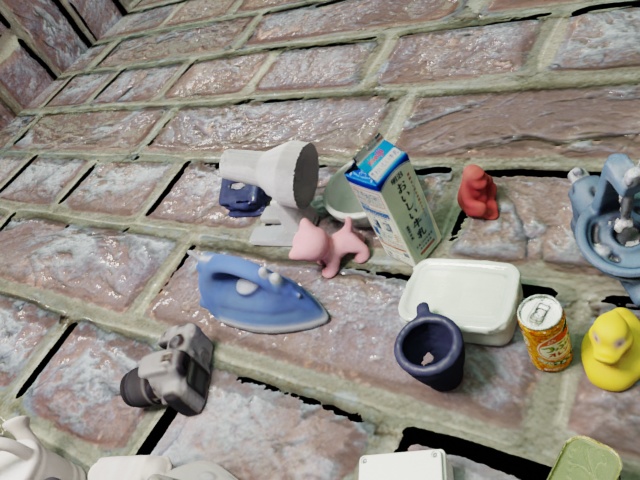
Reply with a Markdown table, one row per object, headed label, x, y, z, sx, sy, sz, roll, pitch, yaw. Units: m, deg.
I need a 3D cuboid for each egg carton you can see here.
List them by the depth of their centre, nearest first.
| label | x | y | z | sx | sy | sz | roll | pitch | yaw |
| --- | --- | --- | --- | --- | --- | --- | --- | --- | --- |
| egg carton | -0.285 | 0.375 | 0.843 | 0.150 | 0.070 | 0.107 | -12 | 44 | 21 |

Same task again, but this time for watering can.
| label | x | y | z | sx | sy | sz | roll | pitch | yaw |
| --- | --- | --- | --- | --- | --- | --- | --- | --- | --- |
| watering can | -0.465 | 0.354 | 0.878 | 0.101 | 0.195 | 0.172 | -44 | 42 | -14 |

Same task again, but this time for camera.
| label | x | y | z | sx | sy | sz | roll | pitch | yaw |
| --- | --- | --- | --- | --- | --- | --- | --- | --- | --- |
| camera | -0.265 | 0.219 | 0.961 | 0.136 | 0.101 | 0.143 | -17 | 43 | 17 |

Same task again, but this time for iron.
| label | x | y | z | sx | sy | sz | roll | pitch | yaw |
| --- | --- | --- | --- | --- | --- | --- | --- | --- | --- |
| iron | -0.113 | 0.076 | 0.980 | 0.257 | 0.142 | 0.119 | 7 | 53 | 36 |

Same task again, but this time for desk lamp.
| label | x | y | z | sx | sy | sz | roll | pitch | yaw |
| --- | --- | --- | --- | --- | --- | --- | --- | --- | --- |
| desk lamp | -0.080 | -0.087 | 1.065 | 0.202 | 0.214 | 0.118 | 0 | 50 | 31 |

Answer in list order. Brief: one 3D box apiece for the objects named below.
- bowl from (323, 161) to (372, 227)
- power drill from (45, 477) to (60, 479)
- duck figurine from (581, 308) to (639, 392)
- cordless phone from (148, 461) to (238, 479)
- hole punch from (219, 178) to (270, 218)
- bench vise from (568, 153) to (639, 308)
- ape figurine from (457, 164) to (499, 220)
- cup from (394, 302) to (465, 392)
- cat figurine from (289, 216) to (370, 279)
| label | x | y | z | sx | sy | sz | roll | pitch | yaw |
| --- | --- | --- | --- | --- | --- | --- | --- | --- | --- |
| bowl | 0.094 | -0.079 | 1.058 | 0.167 | 0.075 | 0.167 | -17 | 43 | 17 |
| power drill | -0.229 | 0.388 | 0.688 | 0.228 | 0.209 | 0.076 | 18 | 61 | 42 |
| duck figurine | 0.355 | 0.119 | 0.693 | 0.077 | 0.086 | 0.105 | 9 | 55 | 38 |
| cordless phone | -0.170 | 0.322 | 0.735 | 0.147 | 0.186 | 0.094 | 17 | 60 | 41 |
| hole punch | -0.163 | -0.110 | 1.234 | 0.108 | 0.091 | 0.101 | -2 | 49 | 30 |
| bench vise | 0.366 | -0.038 | 0.739 | 0.121 | 0.220 | 0.206 | -35 | 41 | -4 |
| ape figurine | 0.260 | -0.085 | 0.949 | 0.075 | 0.092 | 0.078 | 25 | 65 | 44 |
| cup | 0.155 | 0.151 | 0.776 | 0.091 | 0.095 | 0.117 | -18 | 42 | 16 |
| cat figurine | 0.009 | 0.004 | 0.995 | 0.128 | 0.118 | 0.067 | -28 | 41 | 4 |
